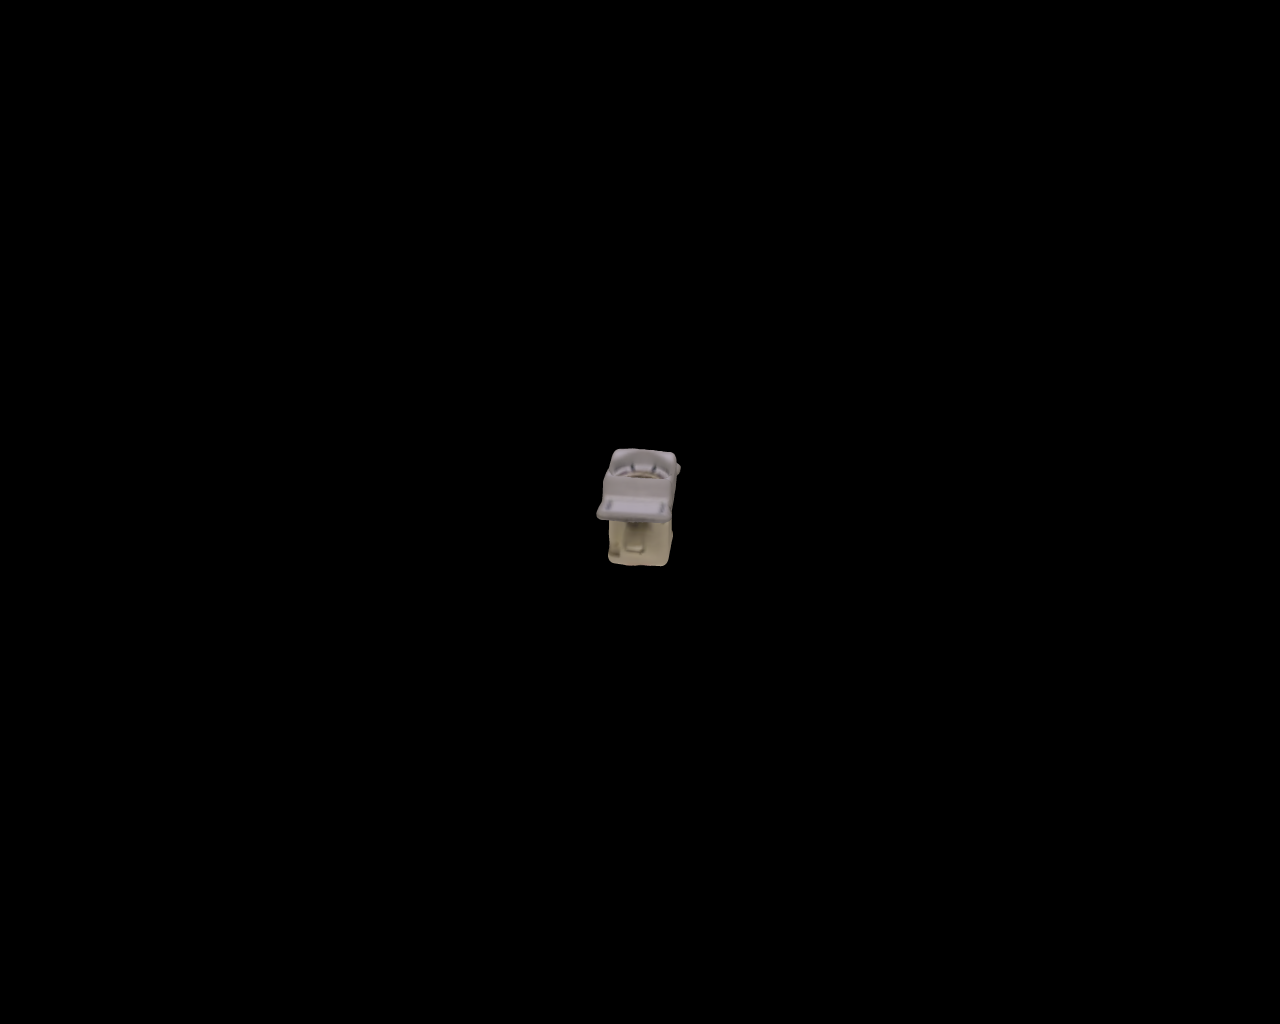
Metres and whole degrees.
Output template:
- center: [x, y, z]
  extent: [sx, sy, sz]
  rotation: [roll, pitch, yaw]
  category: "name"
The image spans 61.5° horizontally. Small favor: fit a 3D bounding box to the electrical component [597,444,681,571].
- center: [0.001, -0.003, 0.650]
  extent: [0.042, 0.063, 0.081]
  rotation: [3, 26, 7]
  category: "electrical component"
